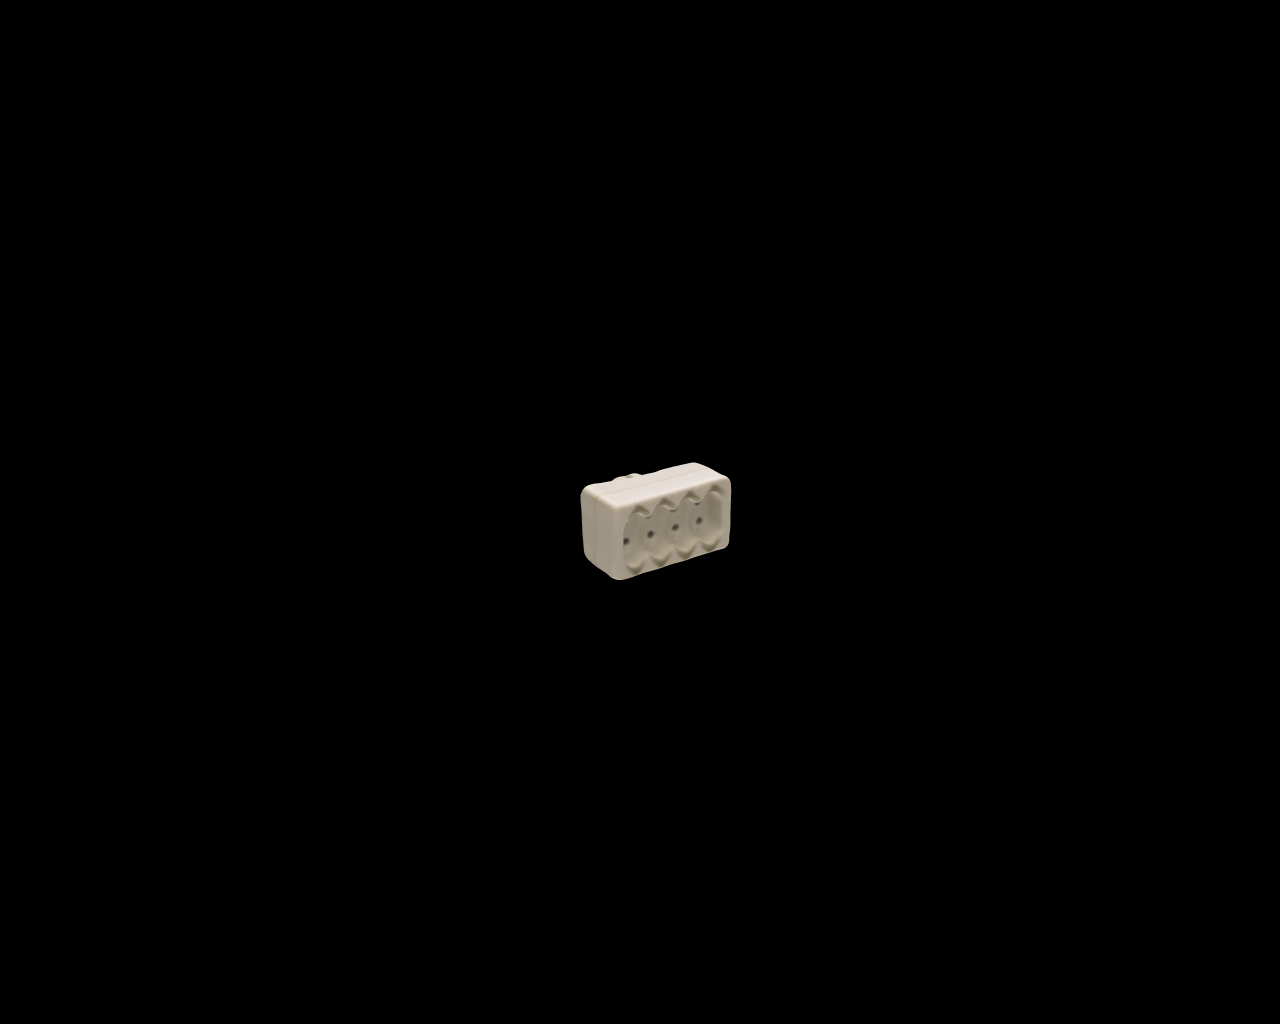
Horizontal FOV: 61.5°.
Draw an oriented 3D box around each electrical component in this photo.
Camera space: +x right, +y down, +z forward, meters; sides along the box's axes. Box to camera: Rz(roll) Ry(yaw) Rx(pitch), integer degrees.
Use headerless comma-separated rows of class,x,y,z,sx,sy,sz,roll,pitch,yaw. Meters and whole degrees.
electrical component,0.001,-0.003,0.650,0.083,0.047,0.076,-14,27,-29
